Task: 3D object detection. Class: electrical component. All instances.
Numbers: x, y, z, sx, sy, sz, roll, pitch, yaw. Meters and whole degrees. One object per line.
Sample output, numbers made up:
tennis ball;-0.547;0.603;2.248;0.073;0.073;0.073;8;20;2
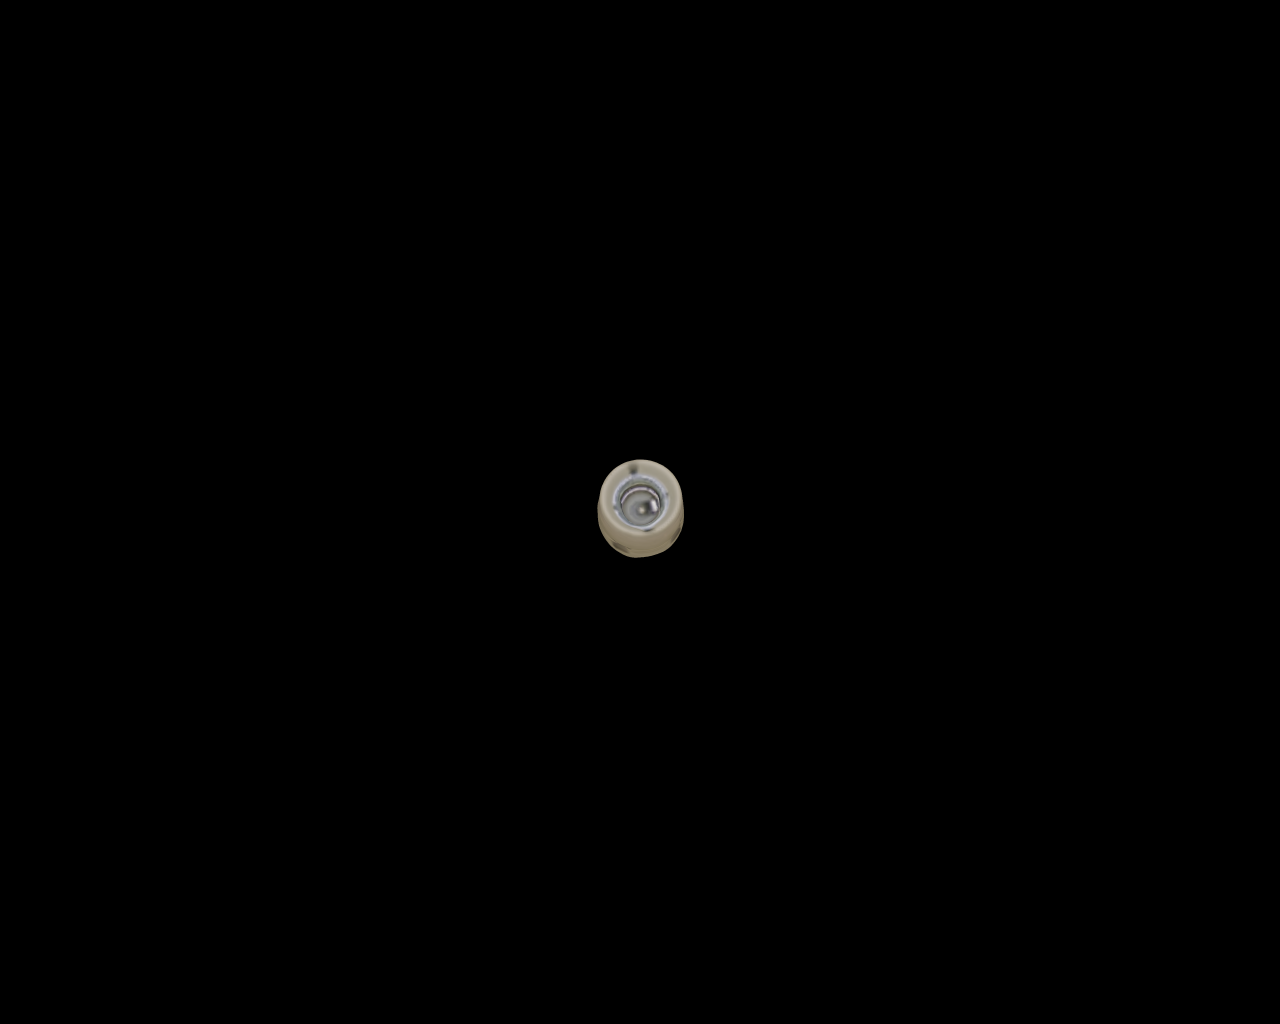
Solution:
electrical component;0.001;-0.003;0.650;0.055;0.055;0.047;0;-15;0
